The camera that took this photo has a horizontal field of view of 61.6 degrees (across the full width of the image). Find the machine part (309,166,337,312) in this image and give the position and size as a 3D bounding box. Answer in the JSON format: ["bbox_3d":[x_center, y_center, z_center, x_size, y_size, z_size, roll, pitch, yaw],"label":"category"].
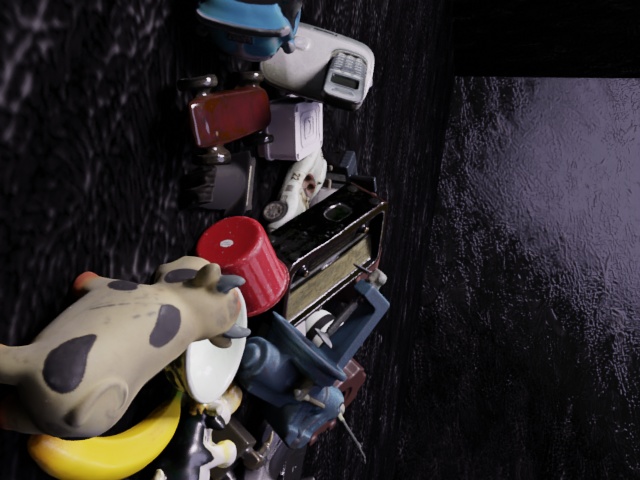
[{"bbox_3d":[-0.002,-0.003,0.901,0.079,0.079,0.243,-6,100,-72],"label":"machine part"}]

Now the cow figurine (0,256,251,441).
[{"bbox_3d":[-0.139,0.070,0.416,0.195,0.127,0.085,-50,145,-56],"label":"cow figurine"}]

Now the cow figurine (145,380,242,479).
[{"bbox_3d":[-0.139,0.223,0.573,0.098,0.068,0.167,52,46,-57],"label":"cow figurine"}]

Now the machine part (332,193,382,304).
[{"bbox_3d":[0.064,0.015,1.099,0.201,0.087,0.201,72,30,-55],"label":"machine part"}]

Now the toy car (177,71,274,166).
[{"bbox_3d":[-0.101,-0.135,0.582,0.202,0.053,0.089,-53,140,-65],"label":"toy car"}]

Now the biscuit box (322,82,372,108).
[{"bbox_3d":[0.042,-0.286,0.962,0.203,0.063,0.059,-52,144,-58],"label":"biscuit box"}]

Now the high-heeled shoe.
[{"bbox_3d":[-0.091,0.283,0.788,0.249,0.145,0.086,-107,-173,-52],"label":"high-heeled shoe"}]

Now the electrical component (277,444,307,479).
[{"bbox_3d":[-0.066,0.381,0.862,0.134,0.058,0.115,41,59,-69],"label":"electrical component"}]

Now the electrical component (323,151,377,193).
[{"bbox_3d":[0.043,-0.115,0.932,0.074,0.119,0.048,74,29,-45],"label":"electrical component"}]

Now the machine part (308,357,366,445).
[{"bbox_3d":[0.011,0.277,0.947,0.179,0.056,0.179,-39,151,-26],"label":"machine part"}]

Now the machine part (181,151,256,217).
[{"bbox_3d":[-0.109,-0.062,0.614,0.139,0.039,0.084,-28,131,-71],"label":"machine part"}]

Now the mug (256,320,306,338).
[{"bbox_3d":[-0.055,0.152,0.790,0.109,0.081,0.107,87,13,-58],"label":"mug"}]

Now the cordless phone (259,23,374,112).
[{"bbox_3d":[-0.009,-0.201,0.664,0.184,0.147,0.088,-81,-171,-60],"label":"cordless phone"}]

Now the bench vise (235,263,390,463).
[{"bbox_3d":[0.011,0.143,0.676,0.240,0.129,0.223,-49,124,-5],"label":"bench vise"}]

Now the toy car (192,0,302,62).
[{"bbox_3d":[-0.075,-0.248,0.573,0.102,0.109,0.162,110,-14,-57],"label":"toy car"}]

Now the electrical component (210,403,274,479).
[{"bbox_3d":[-0.106,0.242,0.640,0.078,0.102,0.045,-57,158,0],"label":"electrical component"}]

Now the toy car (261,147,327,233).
[{"bbox_3d":[-0.035,-0.067,0.807,0.073,0.056,0.202,72,30,-53],"label":"toy car"}]

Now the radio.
[{"bbox_3d":[0.002,0.019,0.767,0.229,0.073,0.131,-36,146,-38],"label":"radio"}]
